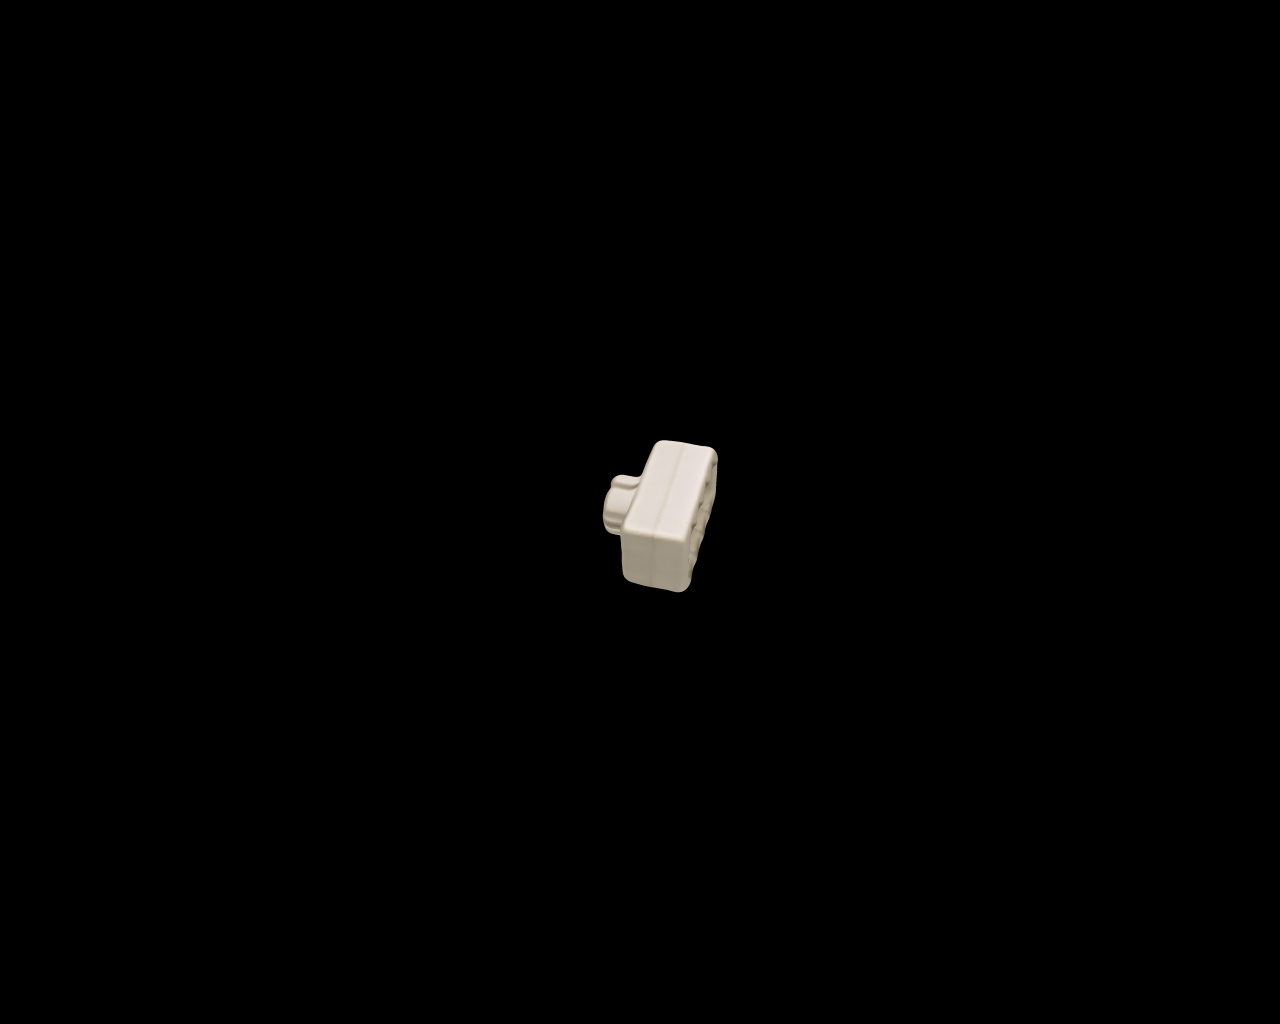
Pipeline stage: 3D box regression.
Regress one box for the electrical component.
[{"bbox_3d":[0.001,-0.003,0.650,0.076,0.047,0.083,11,47,11],"label":"electrical component"}]
